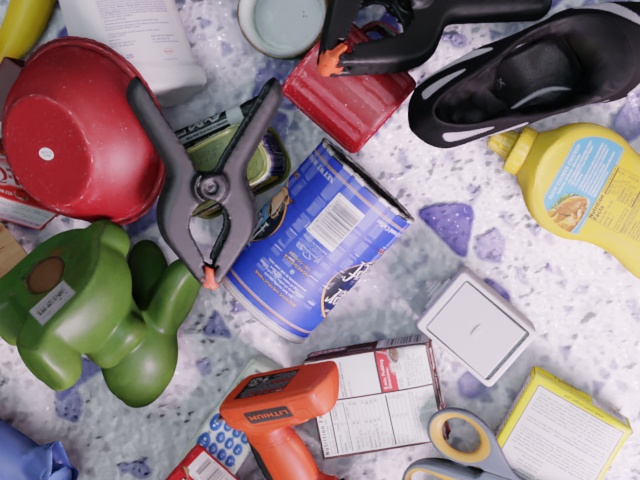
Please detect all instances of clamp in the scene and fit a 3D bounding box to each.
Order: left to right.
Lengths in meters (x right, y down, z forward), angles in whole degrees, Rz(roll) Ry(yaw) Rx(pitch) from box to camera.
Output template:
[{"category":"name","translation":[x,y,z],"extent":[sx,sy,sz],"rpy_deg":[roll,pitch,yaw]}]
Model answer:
[{"category":"clamp","translation":[-0.098,-0.049,0.830],"extent":[0.120,0.039,0.171],"rpy_deg":[8,95,-10]},{"category":"clamp","translation":[0.081,-0.189,0.849],"extent":[0.164,0.036,0.209],"rpy_deg":[40,64,2]}]

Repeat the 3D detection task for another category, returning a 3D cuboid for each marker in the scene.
[{"category":"marker","translation":[-0.096,-0.099,0.935],"extent":[0.121,0.020,0.020],"rpy_deg":[-22,90,10]}]

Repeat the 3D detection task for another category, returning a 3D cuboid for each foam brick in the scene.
[{"category":"foam brick","translation":[-0.248,-0.118,0.941],"extent":[0.078,0.051,0.053],"rpy_deg":[32,98,6]}]

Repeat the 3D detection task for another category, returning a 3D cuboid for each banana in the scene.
[{"category":"banana","translation":[-0.258,-0.252,0.945],"extent":[0.070,0.037,0.198],"rpy_deg":[0,92,26]}]

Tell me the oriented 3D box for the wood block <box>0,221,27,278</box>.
[{"category":"wood block","translation":[-0.356,0.055,0.892],"extent":[0.205,0.091,0.090],"rpy_deg":[-38,86,-32]}]

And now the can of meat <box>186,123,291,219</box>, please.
[{"category":"can of meat","translation":[-0.082,-0.058,0.903],"extent":[0.102,0.084,0.057],"rpy_deg":[-27,89,9]}]

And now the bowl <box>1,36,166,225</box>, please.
[{"category":"bowl","translation":[-0.202,-0.079,0.858],"extent":[0.162,0.055,0.162],"rpy_deg":[12,116,26]}]

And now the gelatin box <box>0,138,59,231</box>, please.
[{"category":"gelatin box","translation":[-0.272,-0.053,0.920],"extent":[0.030,0.089,0.073],"rpy_deg":[-37,58,24]}]

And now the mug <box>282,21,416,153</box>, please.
[{"category":"mug","translation":[0.032,-0.134,0.885],"extent":[0.081,0.093,0.117],"rpy_deg":[42,63,-1]}]

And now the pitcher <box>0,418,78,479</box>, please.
[{"category":"pitcher","translation":[-0.352,0.198,0.943],"extent":[0.243,0.145,0.149],"rpy_deg":[34,58,9]}]

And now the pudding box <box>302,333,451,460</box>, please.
[{"category":"pudding box","translation":[0.049,0.135,0.917],"extent":[0.113,0.039,0.090],"rpy_deg":[-11,95,12]}]

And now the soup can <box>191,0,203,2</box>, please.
[{"category":"soup can","translation":[-0.107,-0.263,0.902],"extent":[0.068,0.068,0.102],"rpy_deg":[-32,88,9]}]

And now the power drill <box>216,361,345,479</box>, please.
[{"category":"power drill","translation":[0.010,0.194,0.877],"extent":[0.185,0.057,0.187],"rpy_deg":[-14,106,29]}]

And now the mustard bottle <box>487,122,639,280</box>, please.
[{"category":"mustard bottle","translation":[0.224,-0.041,0.868],"extent":[0.191,0.058,0.096],"rpy_deg":[28,97,6]}]

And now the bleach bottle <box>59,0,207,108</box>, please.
[{"category":"bleach bottle","translation":[-0.179,-0.237,0.911],"extent":[0.068,0.102,0.251],"rpy_deg":[-24,81,54]}]

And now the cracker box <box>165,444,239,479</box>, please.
[{"category":"cracker box","translation":[-0.109,0.302,0.903],"extent":[0.164,0.072,0.214],"rpy_deg":[41,119,4]}]

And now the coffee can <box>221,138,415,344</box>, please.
[{"category":"coffee can","translation":[-0.006,0.001,0.885],"extent":[0.103,0.102,0.140],"rpy_deg":[43,98,4]}]

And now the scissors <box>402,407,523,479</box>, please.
[{"category":"scissors","translation":[0.167,0.189,0.866],"extent":[0.202,0.016,0.096],"rpy_deg":[2,93,15]}]

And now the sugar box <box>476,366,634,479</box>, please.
[{"category":"sugar box","translation":[0.177,0.205,0.898],"extent":[0.093,0.048,0.176],"rpy_deg":[30,101,8]}]
